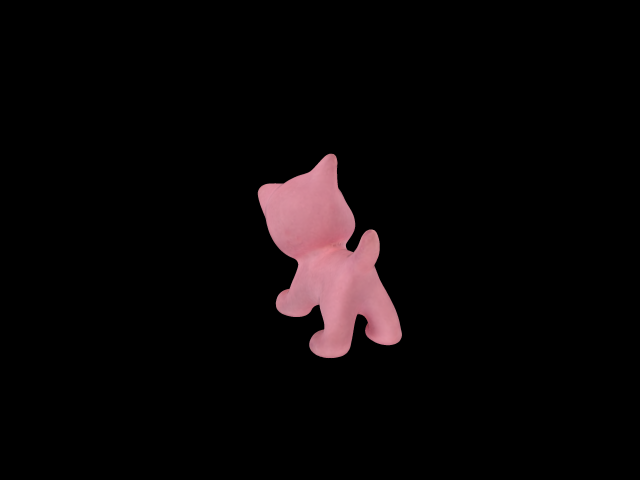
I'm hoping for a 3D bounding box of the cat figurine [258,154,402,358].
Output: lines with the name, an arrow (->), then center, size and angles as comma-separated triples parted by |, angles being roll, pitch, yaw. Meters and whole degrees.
cat figurine -> 0.004, 0.001, 0.400 | 0.067, 0.118, 0.127 | -11, 23, -26
